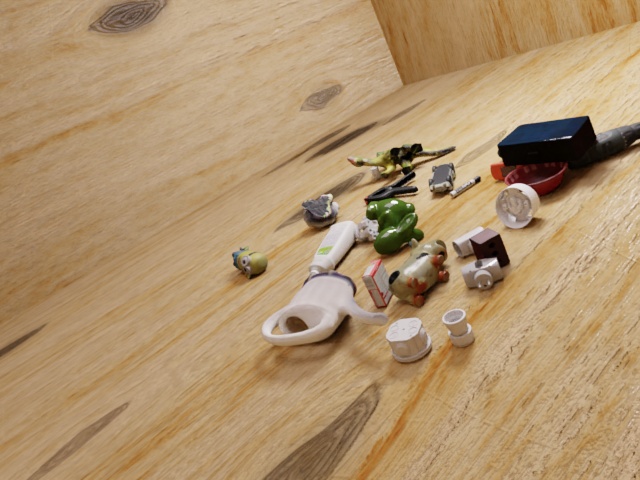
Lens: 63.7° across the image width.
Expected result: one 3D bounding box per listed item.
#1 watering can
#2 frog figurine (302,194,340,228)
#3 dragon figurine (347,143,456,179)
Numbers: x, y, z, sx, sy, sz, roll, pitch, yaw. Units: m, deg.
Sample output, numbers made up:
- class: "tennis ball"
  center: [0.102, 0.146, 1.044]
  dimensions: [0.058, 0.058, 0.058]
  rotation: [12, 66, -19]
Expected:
- class: "watering can"
  center: [0.024, 0.157, 1.171]
  dimensions: [0.345, 0.103, 0.229]
  rotation: [-15, 21, 31]
- class: "frog figurine"
  center: [0.006, -0.095, 1.895]
  dimensions: [0.138, 0.124, 0.157]
  rotation: [-37, -16, -7]
- class: "dragon figurine"
  center: [0.313, -0.345, 2.081]
  dimensions: [0.411, 0.120, 0.246]
  rotation: [-12, 21, -13]
